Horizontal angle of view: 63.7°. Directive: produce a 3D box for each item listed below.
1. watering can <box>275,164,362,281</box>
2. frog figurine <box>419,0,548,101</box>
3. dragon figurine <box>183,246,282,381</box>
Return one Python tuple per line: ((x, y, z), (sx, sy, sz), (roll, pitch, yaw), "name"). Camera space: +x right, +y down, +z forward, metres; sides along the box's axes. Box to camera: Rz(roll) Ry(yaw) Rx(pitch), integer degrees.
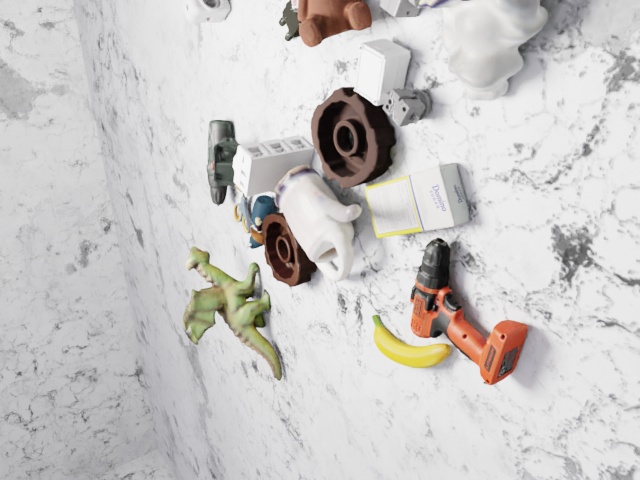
((0.003, -0.048, 0.961), (0.227, 0.105, 0.341), (59, 163, 20), "watering can")
((0.210, -0.253, 0.629), (0.137, 0.125, 0.157), (2, 141, 48), "frog figurine")
((-0.246, 0.200, 1.346), (0.120, 0.244, 0.414), (-32, 74, 51), "dragon figurine")
